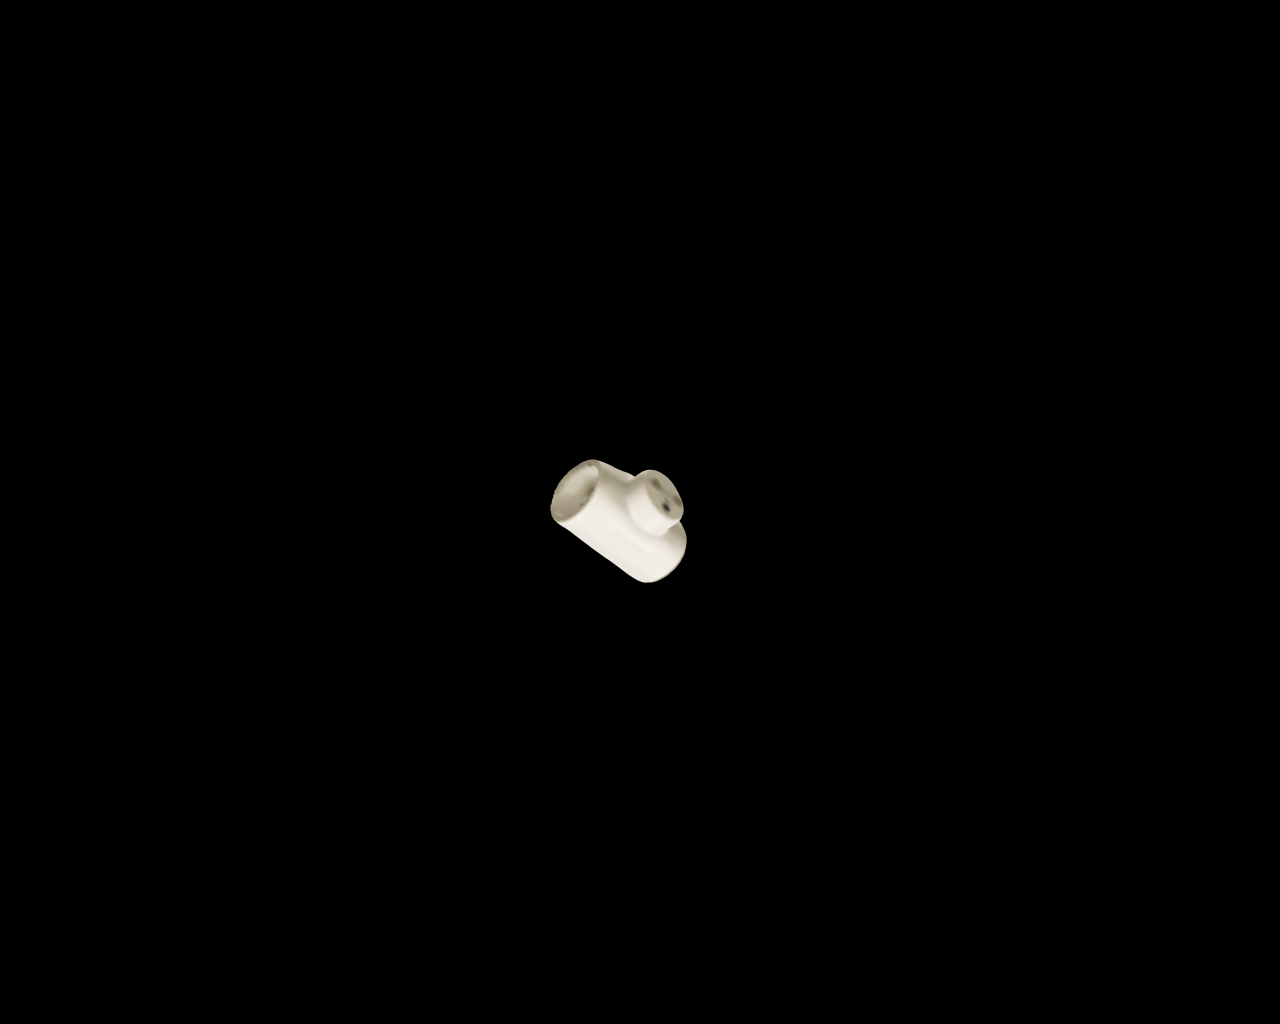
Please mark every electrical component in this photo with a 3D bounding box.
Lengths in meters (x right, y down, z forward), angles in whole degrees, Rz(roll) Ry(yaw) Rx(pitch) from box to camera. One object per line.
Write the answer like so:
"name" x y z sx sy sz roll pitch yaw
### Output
"electrical component" 0.001 -0.003 0.650 0.079 0.043 0.077 -33 -54 29
